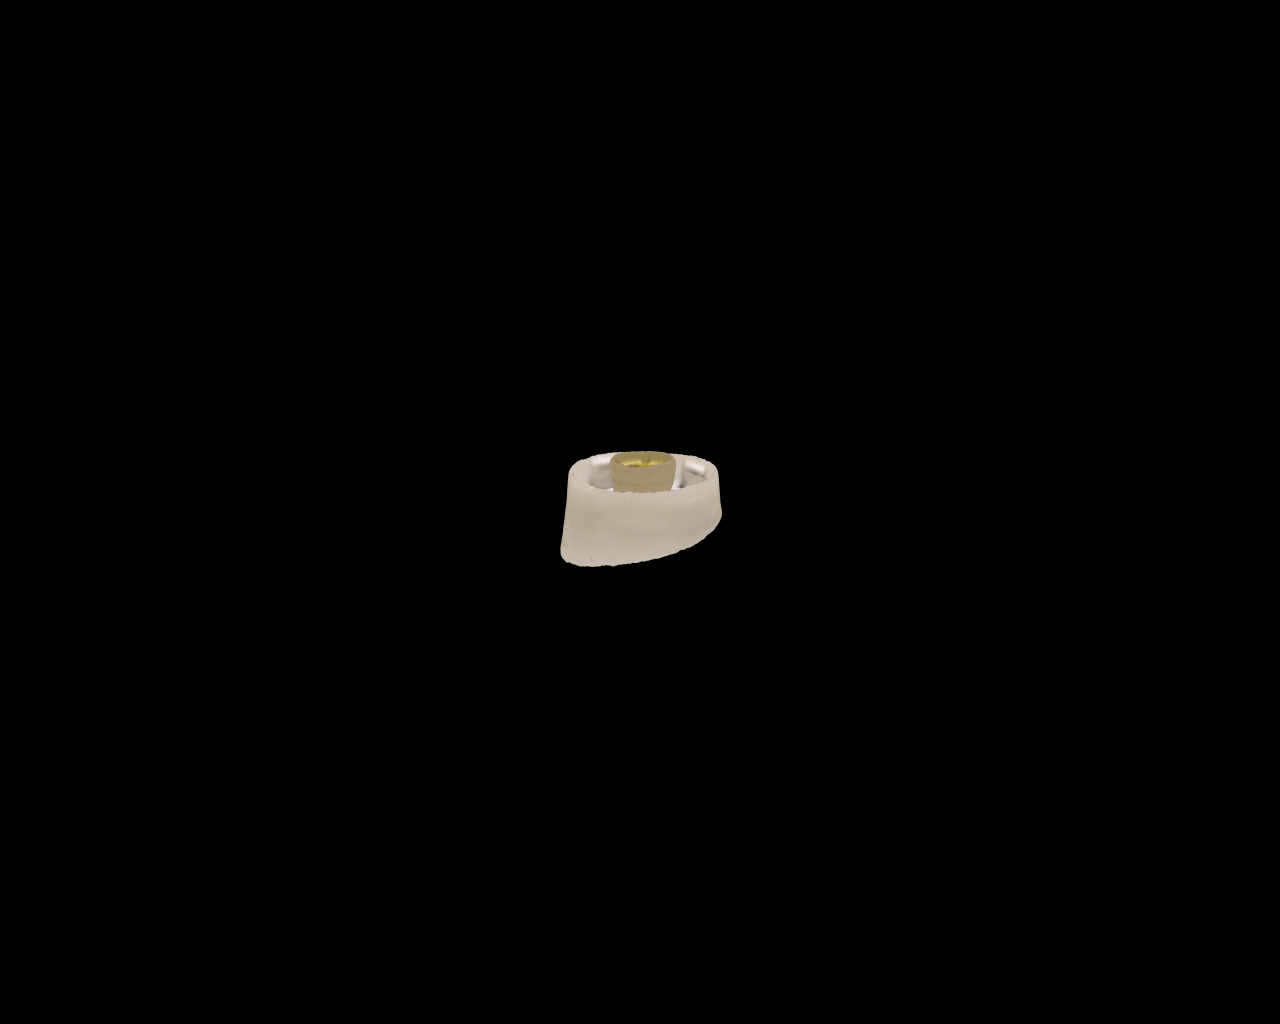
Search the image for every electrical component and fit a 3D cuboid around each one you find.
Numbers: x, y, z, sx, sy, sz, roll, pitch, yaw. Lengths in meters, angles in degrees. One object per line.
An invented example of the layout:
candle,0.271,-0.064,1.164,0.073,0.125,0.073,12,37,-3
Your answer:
electrical component,0.001,-0.003,0.650,0.099,0.064,0.099,0,18,0
